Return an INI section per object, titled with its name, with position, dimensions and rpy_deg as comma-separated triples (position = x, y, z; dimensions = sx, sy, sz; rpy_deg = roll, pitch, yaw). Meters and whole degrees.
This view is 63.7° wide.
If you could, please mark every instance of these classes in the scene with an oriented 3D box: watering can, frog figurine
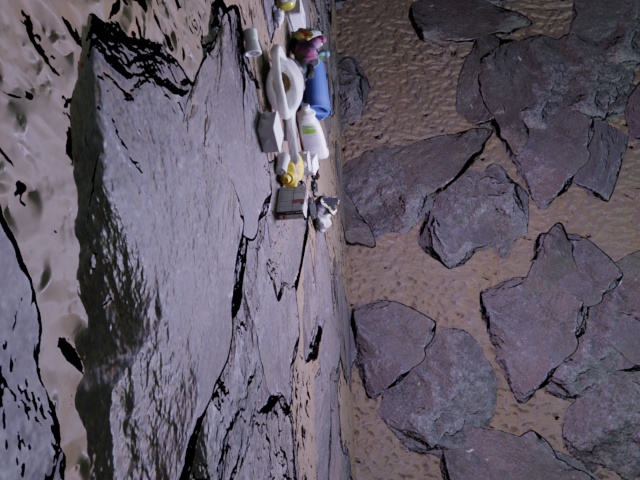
[watering can]
position = -0.100, -0.423, 1.570
dimensions = 0.229, 0.104, 0.341
rpy_deg = -81, 163, -60
[frog figurine]
position = 0.007, -0.115, 2.282
dimensions = 0.156, 0.122, 0.141
rpy_deg = -54, -148, 39
